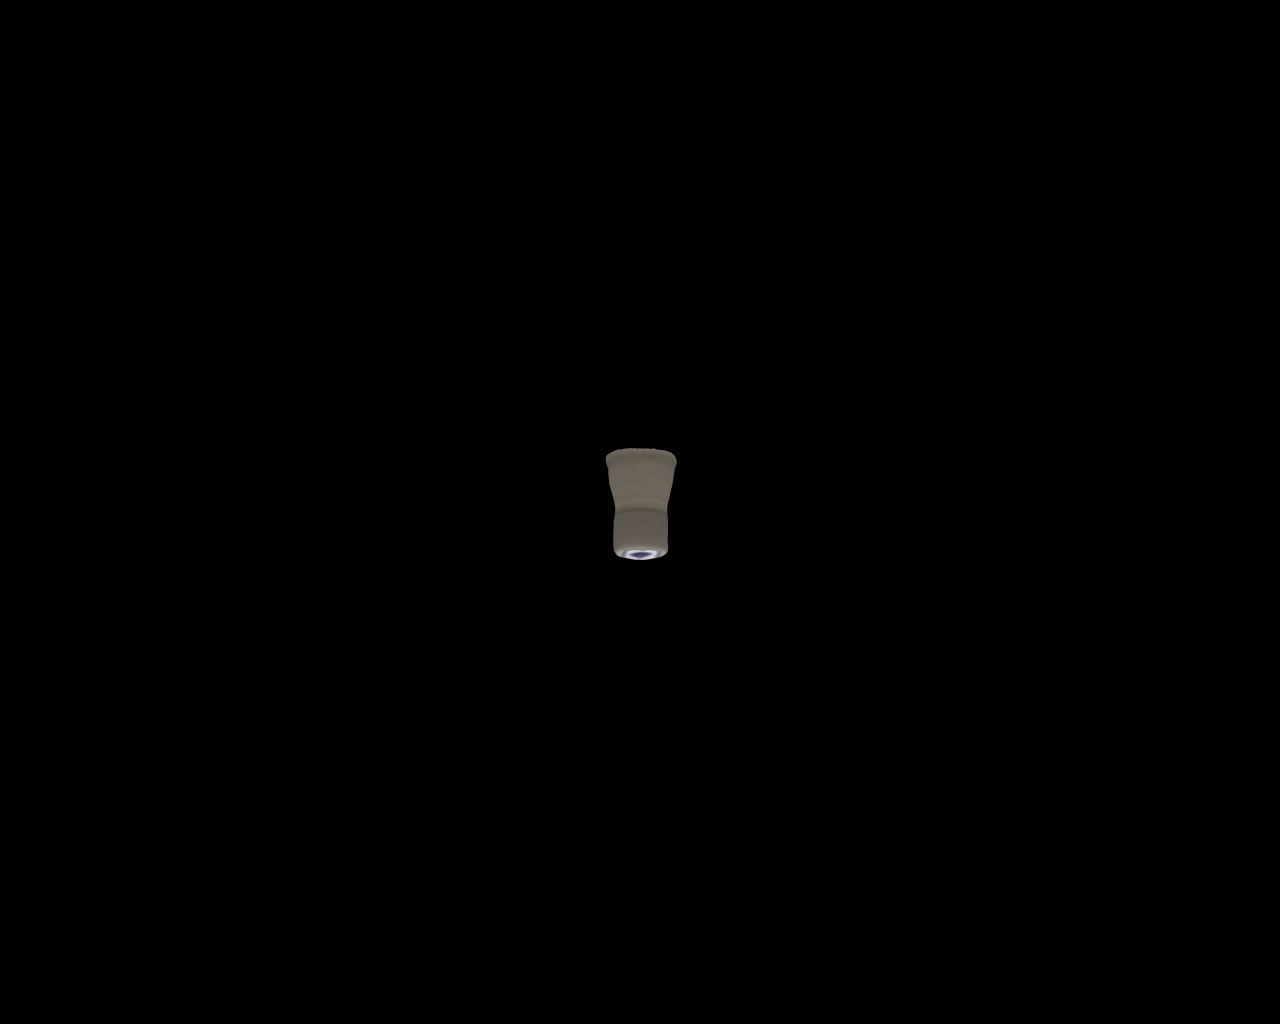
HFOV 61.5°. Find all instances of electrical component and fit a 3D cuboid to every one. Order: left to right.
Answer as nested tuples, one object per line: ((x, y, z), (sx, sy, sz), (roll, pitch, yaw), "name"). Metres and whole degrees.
((0.001, -0.003, 0.650), (0.044, 0.065, 0.044), (0, -15, 0), "electrical component")
